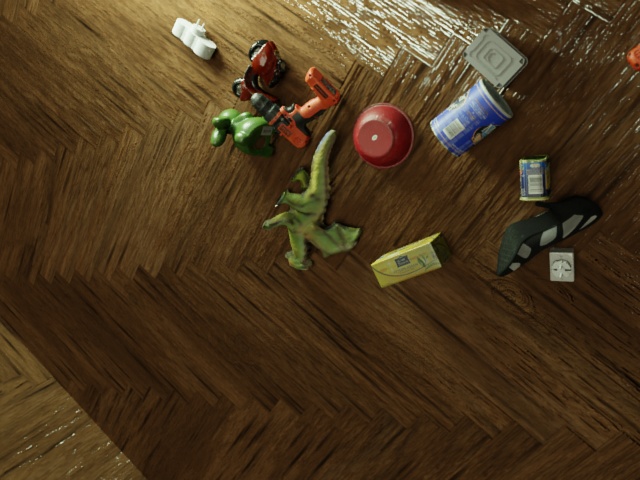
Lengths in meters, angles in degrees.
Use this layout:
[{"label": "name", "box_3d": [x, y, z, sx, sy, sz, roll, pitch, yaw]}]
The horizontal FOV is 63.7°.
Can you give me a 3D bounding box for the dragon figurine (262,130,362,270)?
[{"label": "dragon figurine", "box_3d": [0.004, -0.068, 1.360, 0.242, 0.403, 0.125, 37, 32, -5]}]
